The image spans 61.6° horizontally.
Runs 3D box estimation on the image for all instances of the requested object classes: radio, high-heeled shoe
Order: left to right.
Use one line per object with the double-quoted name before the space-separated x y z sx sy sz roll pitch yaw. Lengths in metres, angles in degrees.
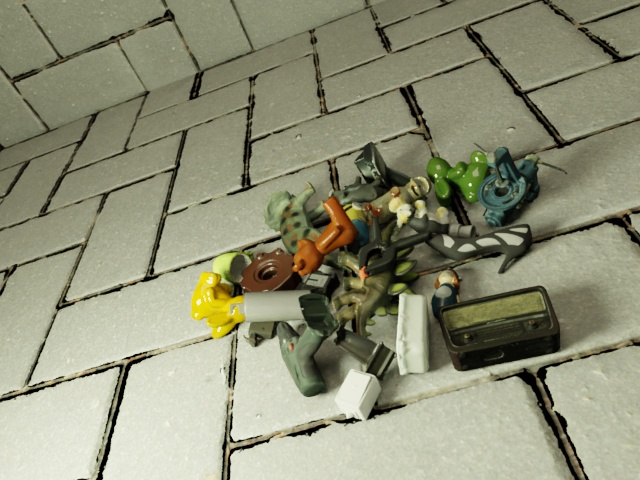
"high-heeled shoe" 0.382 -0.013 1.314 0.249 0.086 0.145 25 77 24
"radio" 0.371 0.185 1.119 0.230 0.073 0.131 -15 39 13

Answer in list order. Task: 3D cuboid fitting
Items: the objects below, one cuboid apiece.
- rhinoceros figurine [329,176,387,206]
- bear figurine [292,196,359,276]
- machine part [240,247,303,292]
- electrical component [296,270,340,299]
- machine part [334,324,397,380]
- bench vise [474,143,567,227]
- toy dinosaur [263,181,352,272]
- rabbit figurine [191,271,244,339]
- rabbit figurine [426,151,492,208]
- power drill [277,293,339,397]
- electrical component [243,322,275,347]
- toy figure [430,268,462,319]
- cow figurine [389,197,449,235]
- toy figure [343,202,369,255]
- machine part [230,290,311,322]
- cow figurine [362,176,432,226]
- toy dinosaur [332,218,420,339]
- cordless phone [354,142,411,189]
"rhinoceros figurine" 0.112 -0.134 1.616 0.190 0.073 0.112 0 41 41
"bear figurine" -0.001 -0.001 1.394 0.196 0.120 0.132 -33 72 7
"machine part" -0.138 0.101 1.501 0.179 0.056 0.179 -15 41 13
"electrical component" -0.014 0.119 1.422 0.119 0.047 0.075 9 49 33
"machine part" 0.091 0.237 1.158 0.139 0.039 0.084 32 96 14
"bench vise" 0.474 -0.156 1.338 0.223 0.240 0.129 -46 44 -1
"toy dinosaur" -0.052 -0.025 1.559 0.192 0.131 0.405 -34 46 15
"rabbit figurine" -0.255 0.175 1.438 0.173 0.121 0.162 12 52 16
"rabbit figurine" 0.373 -0.167 1.490 0.170 0.121 0.159 19 76 24
"power drill" -0.038 0.217 1.213 0.086 0.207 0.232 6 38 -28
"electrical component" -0.156 0.225 1.382 0.078 0.045 0.102 8 44 -5
"toy figure" 0.297 0.118 1.252 0.064 0.057 0.154 17 47 5
"cow figurine" 0.257 -0.050 1.395 0.167 0.068 0.098 15 48 -13
"toy figure" 0.094 -0.035 1.513 0.089 0.082 0.180 -11 43 14
"machine part" -0.105 0.165 1.354 0.243 0.079 0.079 -2 40 -2
"cow figurine" 0.227 -0.111 1.507 0.195 0.085 0.127 -32 -8 23
"toy dinosaur" 0.146 0.085 1.339 0.199 0.104 0.471 -3 43 15
"cordless phone" 0.205 -0.205 1.596 0.089 0.146 0.184 -49 44 -11
